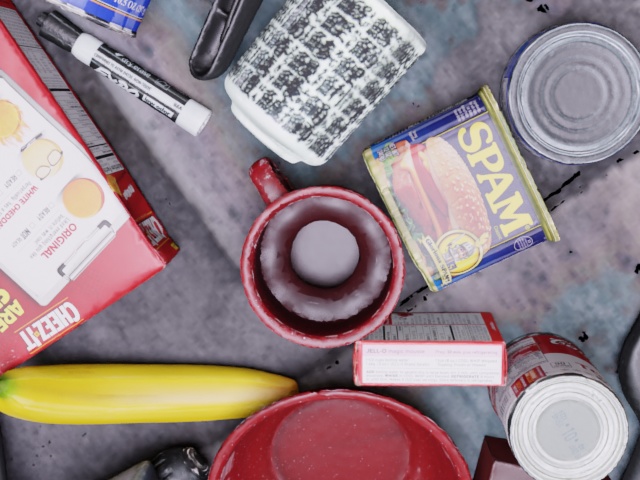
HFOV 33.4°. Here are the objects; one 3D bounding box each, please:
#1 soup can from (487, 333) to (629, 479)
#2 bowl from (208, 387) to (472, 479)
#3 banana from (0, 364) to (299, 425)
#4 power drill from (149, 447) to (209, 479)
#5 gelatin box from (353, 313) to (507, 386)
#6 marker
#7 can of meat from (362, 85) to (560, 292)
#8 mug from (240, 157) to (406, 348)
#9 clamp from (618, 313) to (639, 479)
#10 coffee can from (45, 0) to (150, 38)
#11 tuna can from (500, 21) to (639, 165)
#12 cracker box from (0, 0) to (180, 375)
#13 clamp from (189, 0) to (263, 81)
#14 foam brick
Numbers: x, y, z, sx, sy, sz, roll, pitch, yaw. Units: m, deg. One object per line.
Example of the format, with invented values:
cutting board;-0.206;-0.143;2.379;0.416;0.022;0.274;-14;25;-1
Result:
soup can;0.138;0.099;0.633;0.068;0.102;0.068;0;97;3
bowl;0.012;0.148;0.660;0.162;0.055;0.162;1;114;2
banana;-0.113;0.096;0.656;0.197;0.070;0.037;3;90;-27
power drill;-0.098;0.248;0.691;0.184;0.057;0.187;-42;91;12
gelatin box;0.065;0.066;0.647;0.089;0.073;0.030;-1;99;3
marker;-0.123;-0.105;0.661;0.121;0.020;0.020;33;98;-2
can of meat;0.084;-0.029;0.642;0.084;0.057;0.102;-25;96;9
mug;-0.004;0.001;0.637;0.093;0.081;0.117;-37;95;7
clamp;0.221;0.110;0.663;0.120;0.039;0.171;-18;92;-1
coffee can;-0.124;-0.201;0.605;0.103;0.103;0.140;26;98;-1
tuna can;0.153;-0.088;0.641;0.086;0.033;0.086;0;98;3
cracker box;-0.213;-0.033;0.651;0.164;0.072;0.213;-33;96;8
clamp;-0.021;-0.196;0.604;0.209;0.036;0.164;-35;139;-20
foam brick;0.137;0.161;0.667;0.078;0.051;0.053;11;98;2
